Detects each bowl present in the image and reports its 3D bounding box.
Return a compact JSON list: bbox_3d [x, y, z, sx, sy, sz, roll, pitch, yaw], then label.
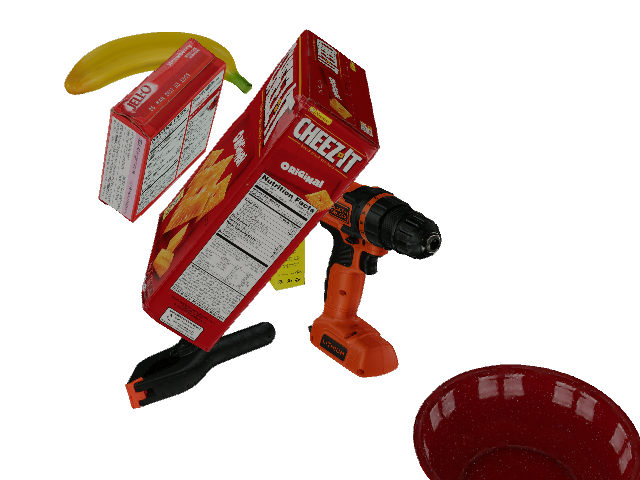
[{"bbox_3d":[0.147,0.162,0.772,0.162,0.055,0.162,-1,35,0],"label":"bowl"}]

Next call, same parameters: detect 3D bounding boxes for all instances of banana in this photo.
[{"bbox_3d":[-0.164,-0.178,1.061,0.197,0.070,0.037,-7,-39,-30],"label":"banana"}]

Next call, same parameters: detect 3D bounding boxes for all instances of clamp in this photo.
[{"bbox_3d":[-0.130,0.124,1.129,0.120,0.039,0.171,-9,21,36],"label":"clamp"}]

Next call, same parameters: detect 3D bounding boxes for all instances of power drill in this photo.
[{"bbox_3d":[0.049,0.038,1.077,0.057,0.188,0.185,-7,23,-32],"label":"power drill"}]

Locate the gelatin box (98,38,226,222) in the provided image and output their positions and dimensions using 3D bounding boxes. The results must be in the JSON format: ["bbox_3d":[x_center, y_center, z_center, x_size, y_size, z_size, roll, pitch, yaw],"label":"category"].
[{"bbox_3d":[-0.092,-0.063,0.615,0.030,0.073,0.089,35,-34,7],"label":"gelatin box"}]

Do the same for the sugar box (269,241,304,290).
[{"bbox_3d":[-0.052,-0.038,1.300,0.048,0.176,0.093,-11,26,-18],"label":"sugar box"}]

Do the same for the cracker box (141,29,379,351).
[{"bbox_3d":[-0.051,-0.043,0.832,0.072,0.214,0.164,33,22,-18],"label":"cracker box"}]
